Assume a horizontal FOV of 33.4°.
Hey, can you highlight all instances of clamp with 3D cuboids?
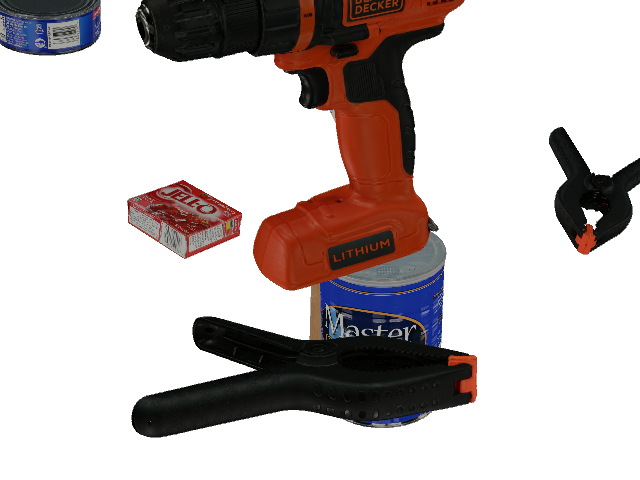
[{"bbox_3d":[0.281,-0.058,1.124,0.120,0.039,0.171,17,46,20],"label":"clamp"},{"bbox_3d":[-0.006,0.083,0.695,0.210,0.036,0.164,-1,16,1],"label":"clamp"}]

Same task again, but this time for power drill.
[{"bbox_3d":[-0.003,-0.068,0.582,0.184,0.188,0.057,-15,35,-21],"label":"power drill"}]

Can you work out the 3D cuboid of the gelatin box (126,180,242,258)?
[{"bbox_3d":[-0.133,-0.023,1.041,0.089,0.030,0.073,30,37,33],"label":"gelatin box"}]

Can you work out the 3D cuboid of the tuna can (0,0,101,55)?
[{"bbox_3d":[-0.214,-0.177,0.832,0.086,0.034,0.086,4,35,-3],"label":"tuna can"}]

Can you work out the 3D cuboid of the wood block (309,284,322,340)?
[{"bbox_3d":[0.048,0.072,1.187,0.090,0.206,0.091,-4,10,-34],"label":"wood block"}]

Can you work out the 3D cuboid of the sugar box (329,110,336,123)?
[{"bbox_3d":[0.027,-0.135,0.932,0.048,0.176,0.093,-19,-40,-3],"label":"sugar box"}]

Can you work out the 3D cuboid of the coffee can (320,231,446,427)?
[{"bbox_3d":[0.050,0.068,0.883,0.103,0.140,0.103,-1,27,0],"label":"coffee can"}]
